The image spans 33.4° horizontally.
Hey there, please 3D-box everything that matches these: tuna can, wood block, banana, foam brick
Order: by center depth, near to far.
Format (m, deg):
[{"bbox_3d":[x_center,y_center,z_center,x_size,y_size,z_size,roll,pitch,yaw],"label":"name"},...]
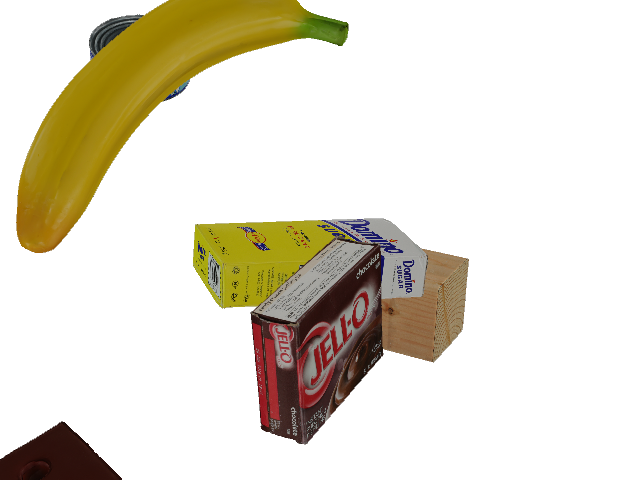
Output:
[{"bbox_3d":[-0.113,0.132,0.481,0.052,0.051,0.078,-31,44,-31],"label":"foam brick"},{"bbox_3d":[-0.078,-0.074,0.511,0.070,0.197,0.037,41,-23,25],"label":"banana"},{"bbox_3d":[-0.151,-0.152,0.898,0.086,0.034,0.086,5,44,-5],"label":"tuna can"},{"bbox_3d":[0.047,0.053,1.169,0.206,0.091,0.090,13,26,25],"label":"wood block"}]

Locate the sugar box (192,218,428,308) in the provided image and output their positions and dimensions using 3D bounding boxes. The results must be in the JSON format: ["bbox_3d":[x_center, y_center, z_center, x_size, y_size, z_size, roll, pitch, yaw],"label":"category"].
[{"bbox_3d":[-0.009,0.016,0.886,0.176,0.048,0.093,-5,23,-20],"label":"sugar box"}]

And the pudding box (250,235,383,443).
[{"bbox_3d":[0.001,0.061,0.687,0.039,0.090,0.113,12,32,25],"label":"pudding box"}]
